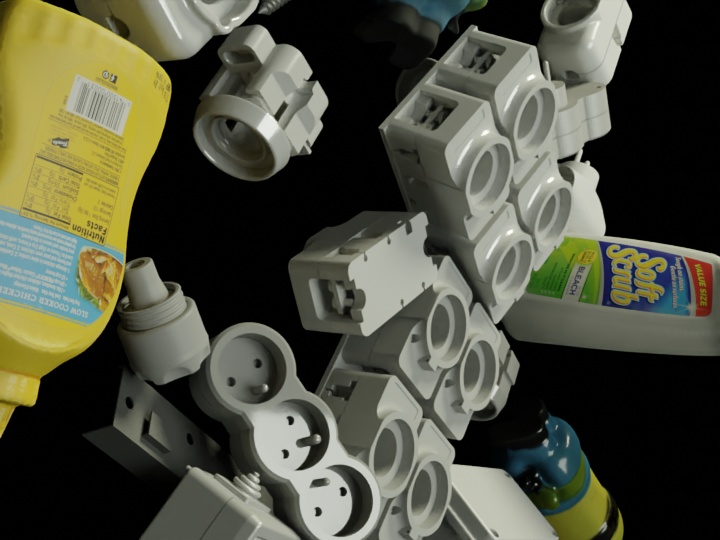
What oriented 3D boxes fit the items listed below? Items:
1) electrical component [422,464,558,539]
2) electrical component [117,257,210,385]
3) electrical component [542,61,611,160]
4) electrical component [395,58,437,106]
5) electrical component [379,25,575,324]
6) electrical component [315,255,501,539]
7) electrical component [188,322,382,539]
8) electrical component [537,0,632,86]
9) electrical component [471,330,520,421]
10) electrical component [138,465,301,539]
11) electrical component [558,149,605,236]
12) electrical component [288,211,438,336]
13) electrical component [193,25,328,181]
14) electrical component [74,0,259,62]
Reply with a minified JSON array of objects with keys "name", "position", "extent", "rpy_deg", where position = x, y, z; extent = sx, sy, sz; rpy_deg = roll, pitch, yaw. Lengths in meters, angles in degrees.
[{"name":"electrical component","position":[0.084,0.188,0.786],"extent":[0.057,0.078,0.113],"rpy_deg":[-50,146,16]},{"name":"electrical component","position":[-0.106,0.024,0.559],"extent":[0.043,0.043,0.062],"rpy_deg":[-41,122,-44]},{"name":"electrical component","position":[0.151,-0.131,0.873],"extent":[0.138,0.052,0.073],"rpy_deg":[-31,118,-38]},{"name":"electrical component","position":[0.058,-0.124,0.766],"extent":[0.055,0.045,0.045],"rpy_deg":[2,91,-54]},{"name":"electrical component","position":[0.090,-0.060,0.753],"extent":[0.105,0.060,0.186],"rpy_deg":[-50,143,-22]},{"name":"electrical component","position":[0.029,0.092,0.731],"extent":[0.105,0.060,0.186],"rpy_deg":[53,52,-41]},{"name":"electrical component","position":[-0.049,0.098,0.618],"extent":[0.052,0.074,0.138],"rpy_deg":[-34,92,-28]},{"name":"electrical component","position":[0.194,-0.210,0.934],"extent":[0.059,0.054,0.095],"rpy_deg":[47,57,-45]},{"name":"electrical component","position":[0.093,0.082,0.831],"extent":[0.066,0.048,0.055],"rpy_deg":[58,41,-38]},{"name":"electrical component","position":[-0.075,0.151,0.562],"extent":[0.096,0.061,0.061],"rpy_deg":[-54,152,-8]},{"name":"electrical component","position":[0.186,-0.068,0.943],"extent":[0.077,0.044,0.079],"rpy_deg":[46,57,-45]},{"name":"electrical component","position":[0.000,0.000,0.688],"extent":[0.089,0.056,0.050],"rpy_deg":[-36,121,-46]},{"name":"electrical component","position":[-0.058,-0.087,0.603],"extent":[0.078,0.058,0.057],"rpy_deg":[58,46,-38]},{"name":"electrical component","position":[-0.091,-0.150,0.551],"extent":[0.095,0.059,0.053],"rpy_deg":[-55,134,-35]}]
